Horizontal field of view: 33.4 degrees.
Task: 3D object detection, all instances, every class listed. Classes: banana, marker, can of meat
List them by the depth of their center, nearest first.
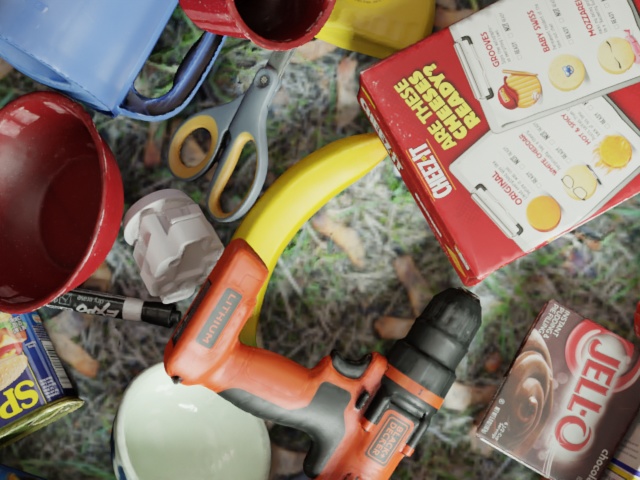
[{"bbox_3d":[-0.023,-0.005,0.786,0.069,0.037,0.198,30,88,1],"label":"banana"},{"bbox_3d":[-0.239,0.107,0.787,0.102,0.057,0.084,-28,80,3],"label":"can of meat"},{"bbox_3d":[-0.164,0.048,0.803,0.121,0.020,0.020,9,85,6],"label":"marker"}]

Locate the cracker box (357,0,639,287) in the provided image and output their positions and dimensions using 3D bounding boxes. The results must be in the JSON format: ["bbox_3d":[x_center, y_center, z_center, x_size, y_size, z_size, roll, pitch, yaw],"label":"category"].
[{"bbox_3d":[0.157,-0.089,0.746,0.213,0.072,0.164,-28,82,-4],"label":"cracker box"}]

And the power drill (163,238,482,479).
[{"bbox_3d":[0.001,0.078,0.740,0.187,0.057,0.184,33,87,-10],"label":"power drill"}]

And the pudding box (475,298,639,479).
[{"bbox_3d":[0.174,0.111,0.751,0.090,0.039,0.113,30,88,8],"label":"pudding box"}]

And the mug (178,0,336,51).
[{"bbox_3d":[-0.044,-0.191,0.731,0.082,0.093,0.117,20,93,51],"label":"mug"}]

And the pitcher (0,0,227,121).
[{"bbox_3d":[-0.137,-0.215,0.779,0.145,0.149,0.243,27,84,39],"label":"pitcher"}]

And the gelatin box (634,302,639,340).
[{"bbox_3d":[0.266,0.062,0.728,0.089,0.073,0.030,-1,98,5],"label":"gelatin box"}]

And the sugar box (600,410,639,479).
[{"bbox_3d":[0.208,0.182,0.714,0.048,0.093,0.176,31,89,7],"label":"sugar box"}]

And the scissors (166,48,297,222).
[{"bbox_3d":[-0.056,-0.114,0.786,0.096,0.016,0.202,19,94,29],"label":"scissors"}]

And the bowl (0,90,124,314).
[{"bbox_3d":[-0.195,-0.024,0.777,0.162,0.055,0.162,-7,77,34],"label":"bowl"}]

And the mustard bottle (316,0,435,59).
[{"bbox_3d":[0.058,-0.234,0.788,0.096,0.058,0.191,18,86,15],"label":"mustard bottle"}]
